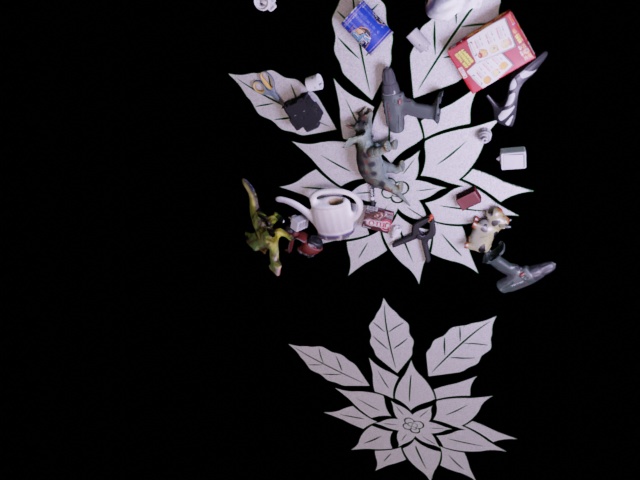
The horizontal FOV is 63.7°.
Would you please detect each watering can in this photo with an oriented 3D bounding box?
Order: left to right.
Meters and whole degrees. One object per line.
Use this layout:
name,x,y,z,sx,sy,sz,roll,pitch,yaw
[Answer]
watering can,0.006,-0.103,2.050,0.347,0.220,0.106,-2,30,17

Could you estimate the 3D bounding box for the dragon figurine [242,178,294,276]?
dragon figurine,-0.258,-0.039,2.164,0.123,0.413,0.238,-22,-14,-44

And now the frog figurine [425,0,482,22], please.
frog figurine,0.404,-0.715,1.557,0.159,0.125,0.135,20,-22,-6
